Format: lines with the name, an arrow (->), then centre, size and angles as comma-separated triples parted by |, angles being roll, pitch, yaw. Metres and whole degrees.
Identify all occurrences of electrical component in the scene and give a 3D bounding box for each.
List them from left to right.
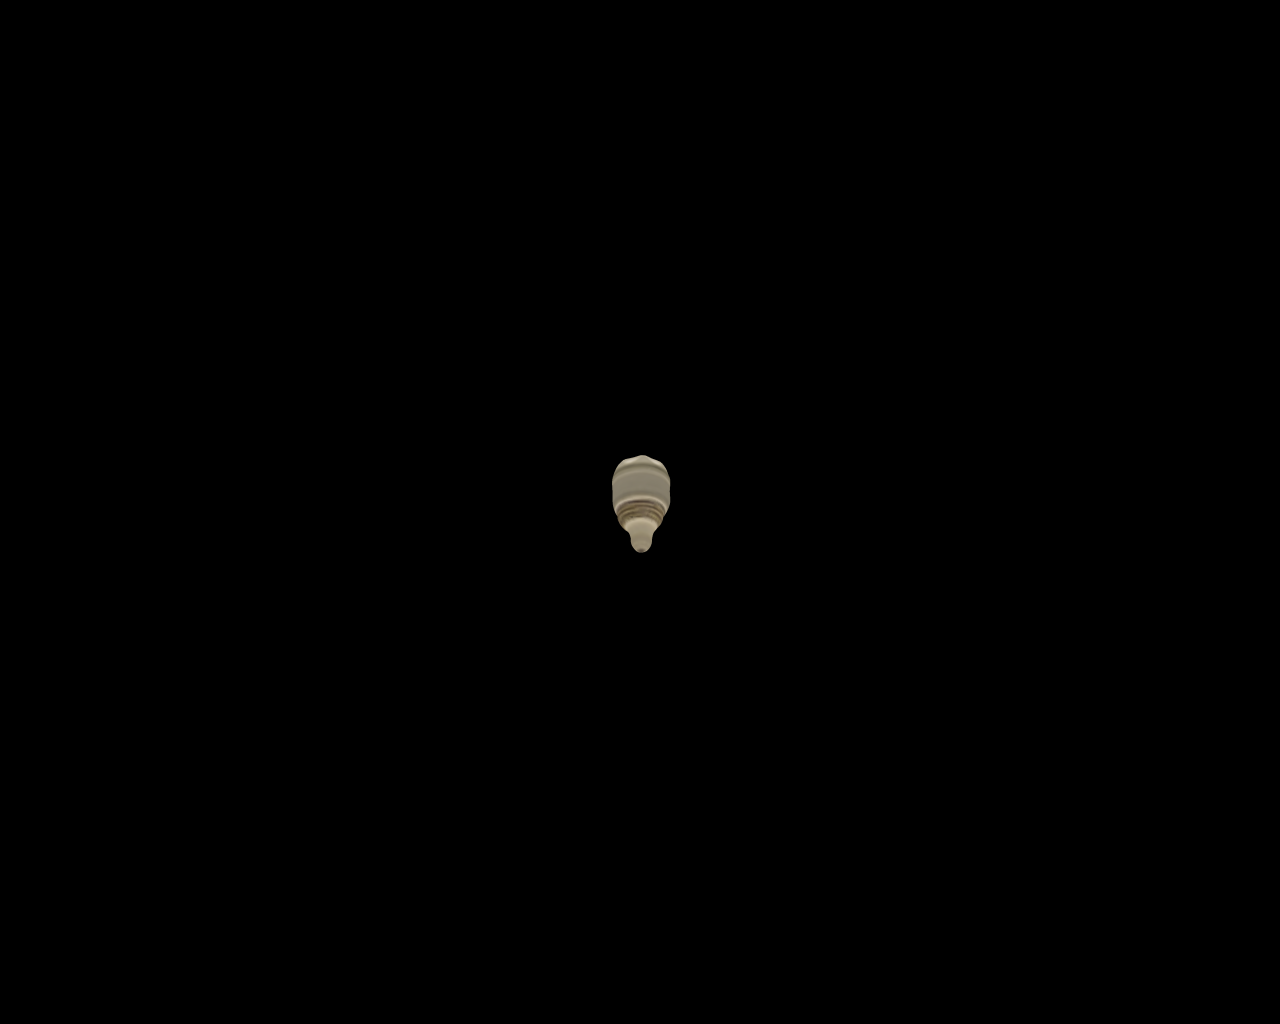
electrical component -> 0.001, -0.003, 0.650 | 0.035, 0.061, 0.035 | 0, -32, 0
